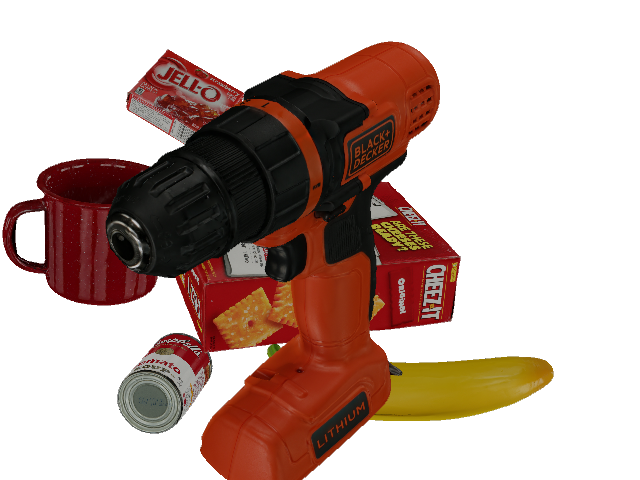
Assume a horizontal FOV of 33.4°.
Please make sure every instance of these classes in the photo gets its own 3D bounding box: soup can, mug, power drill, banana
[{"bbox_3d":[-0.155,0.142,1.068,0.068,0.068,0.102,0,16,11],"label":"soup can"},{"bbox_3d":[-0.168,-0.004,0.766,0.117,0.081,0.093,-6,27,-26],"label":"mug"},{"bbox_3d":[-0.016,0.021,0.467,0.057,0.188,0.184,27,40,30],"label":"power drill"},{"bbox_3d":[0.049,0.090,0.695,0.198,0.037,0.069,4,32,16],"label":"banana"}]

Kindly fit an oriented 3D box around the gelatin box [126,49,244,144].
[{"bbox_3d":[-0.130,-0.134,1.023,0.089,0.073,0.030,31,-38,2],"label":"gelatin box"}]

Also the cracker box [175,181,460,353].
[{"bbox_3d":[-0.013,0.018,0.909,0.213,0.072,0.164,-5,27,-18],"label":"cracker box"}]
